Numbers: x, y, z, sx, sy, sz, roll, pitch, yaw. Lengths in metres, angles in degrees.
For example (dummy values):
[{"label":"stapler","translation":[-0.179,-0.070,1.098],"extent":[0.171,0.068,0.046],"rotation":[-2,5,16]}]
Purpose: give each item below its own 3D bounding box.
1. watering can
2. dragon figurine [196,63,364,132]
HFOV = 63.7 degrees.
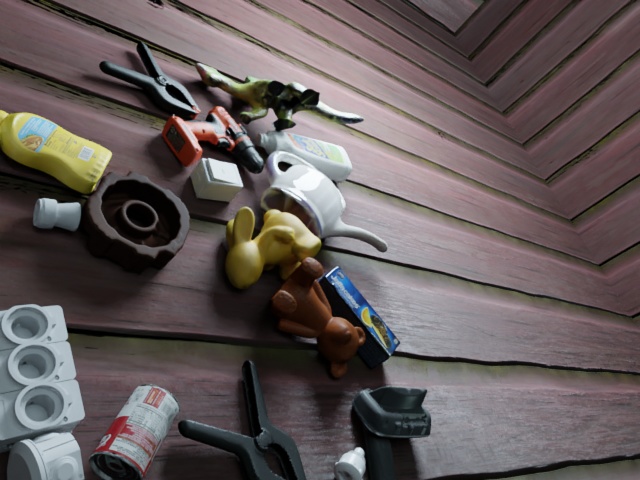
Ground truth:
[{"label":"watering can","translation":[0.003,-0.057,1.131],"extent":[0.102,0.347,0.229],"rotation":[-45,4,37]},{"label":"dragon figurine","translation":[-0.108,-0.367,1.290],"extent":[0.410,0.120,0.247],"rotation":[5,30,-31]}]
